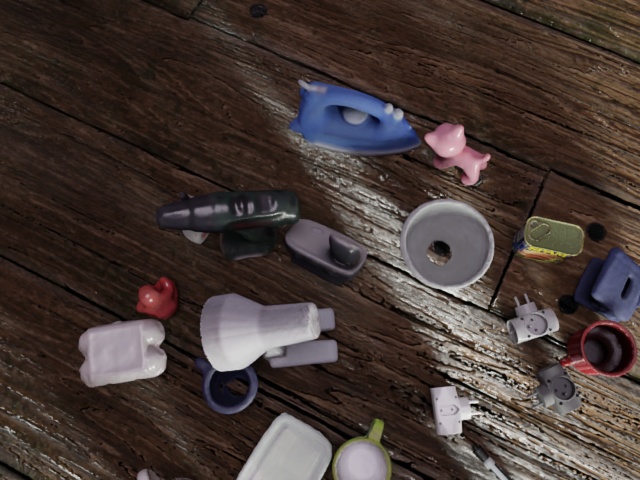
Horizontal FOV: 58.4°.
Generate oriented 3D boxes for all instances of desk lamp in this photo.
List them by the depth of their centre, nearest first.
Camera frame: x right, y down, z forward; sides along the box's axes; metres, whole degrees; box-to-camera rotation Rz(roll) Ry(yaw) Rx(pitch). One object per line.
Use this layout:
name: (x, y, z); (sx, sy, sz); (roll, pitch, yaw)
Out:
desk lamp: (-0.074, 0.148, 0.936); (0.203, 0.213, 0.118); (-6, 74, 0)

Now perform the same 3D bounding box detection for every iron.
iron: (0.073, -0.238, 1.078); (0.258, 0.141, 0.119); (13, 75, 5)

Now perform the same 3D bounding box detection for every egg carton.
egg carton: (-0.344, 0.195, 1.002); (0.150, 0.069, 0.107); (-10, 75, -2)

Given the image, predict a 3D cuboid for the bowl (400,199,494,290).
bowl: (0.224, 0.014, 1.040); (0.167, 0.075, 0.167); (0, 74, 1)

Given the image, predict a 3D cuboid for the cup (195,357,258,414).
cup: (-0.157, 0.240, 0.973); (0.117, 0.095, 0.092); (32, 78, 9)

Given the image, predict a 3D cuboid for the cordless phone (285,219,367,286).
cordless phone: (0.009, 0.004, 0.989); (0.147, 0.185, 0.094); (23, 76, 7)

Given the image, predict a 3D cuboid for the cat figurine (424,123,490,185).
cat figurine: (0.257, -0.171, 1.068); (0.127, 0.118, 0.067); (28, 77, 9)

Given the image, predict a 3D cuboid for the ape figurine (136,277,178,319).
ape figurine: (-0.293, 0.103, 1.015); (0.078, 0.092, 0.076); (-30, 76, -7)

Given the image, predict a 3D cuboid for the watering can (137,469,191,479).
watering can: (-0.230, 0.432, 0.870); (0.172, 0.194, 0.101); (34, 78, 10)

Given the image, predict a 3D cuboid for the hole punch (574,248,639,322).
hole punch: (0.523, 0.080, 1.008); (0.101, 0.091, 0.109); (29, 77, 9)

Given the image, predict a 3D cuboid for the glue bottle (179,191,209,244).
glue bottle: (-0.224, -0.050, 1.014); (0.037, 0.173, 0.078); (23, 76, 7)

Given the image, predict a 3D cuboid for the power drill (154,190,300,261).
power drill: (-0.145, -0.027, 0.988); (0.229, 0.208, 0.075); (-10, 74, -2)
